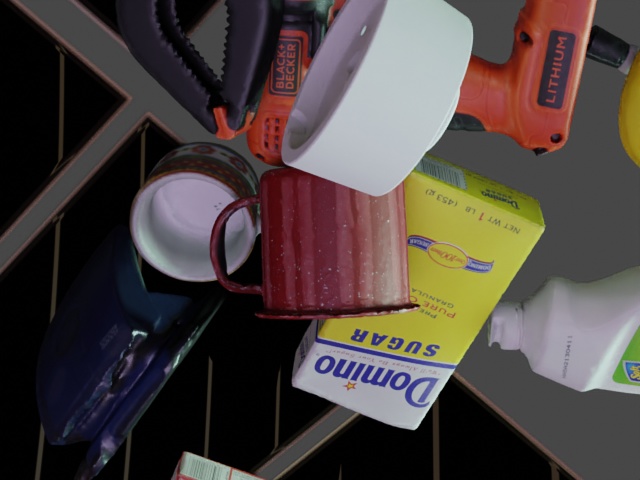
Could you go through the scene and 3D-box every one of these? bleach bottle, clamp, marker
[{"bbox_3d":[0.233,0.051,0.666,0.251,0.068,0.102,2,118,5],"label":"bleach bottle"},{"bbox_3d":[-0.064,-0.158,0.546,0.165,0.036,0.210,-18,100,25],"label":"clamp"},{"bbox_3d":[0.202,-0.093,0.612,0.121,0.020,0.020,22,118,-8],"label":"marker"}]

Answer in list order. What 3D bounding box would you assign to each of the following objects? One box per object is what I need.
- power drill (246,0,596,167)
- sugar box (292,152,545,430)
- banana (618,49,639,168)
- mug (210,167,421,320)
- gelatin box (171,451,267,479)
[{"bbox_3d":[0.051,-0.123,0.586,0.187,0.057,0.184,6,119,3],"label":"power drill"},{"bbox_3d":[0.058,0.036,0.677,0.093,0.048,0.176,22,117,-8],"label":"sugar box"},{"bbox_3d":[0.223,-0.113,0.577,0.069,0.037,0.198,37,99,-5],"label":"banana"},{"bbox_3d":[-0.004,0.001,0.599,0.117,0.093,0.081,-3,90,6],"label":"mug"},{"bbox_3d":[-0.073,0.204,0.786,0.089,0.030,0.073,21,118,-8],"label":"gelatin box"}]
